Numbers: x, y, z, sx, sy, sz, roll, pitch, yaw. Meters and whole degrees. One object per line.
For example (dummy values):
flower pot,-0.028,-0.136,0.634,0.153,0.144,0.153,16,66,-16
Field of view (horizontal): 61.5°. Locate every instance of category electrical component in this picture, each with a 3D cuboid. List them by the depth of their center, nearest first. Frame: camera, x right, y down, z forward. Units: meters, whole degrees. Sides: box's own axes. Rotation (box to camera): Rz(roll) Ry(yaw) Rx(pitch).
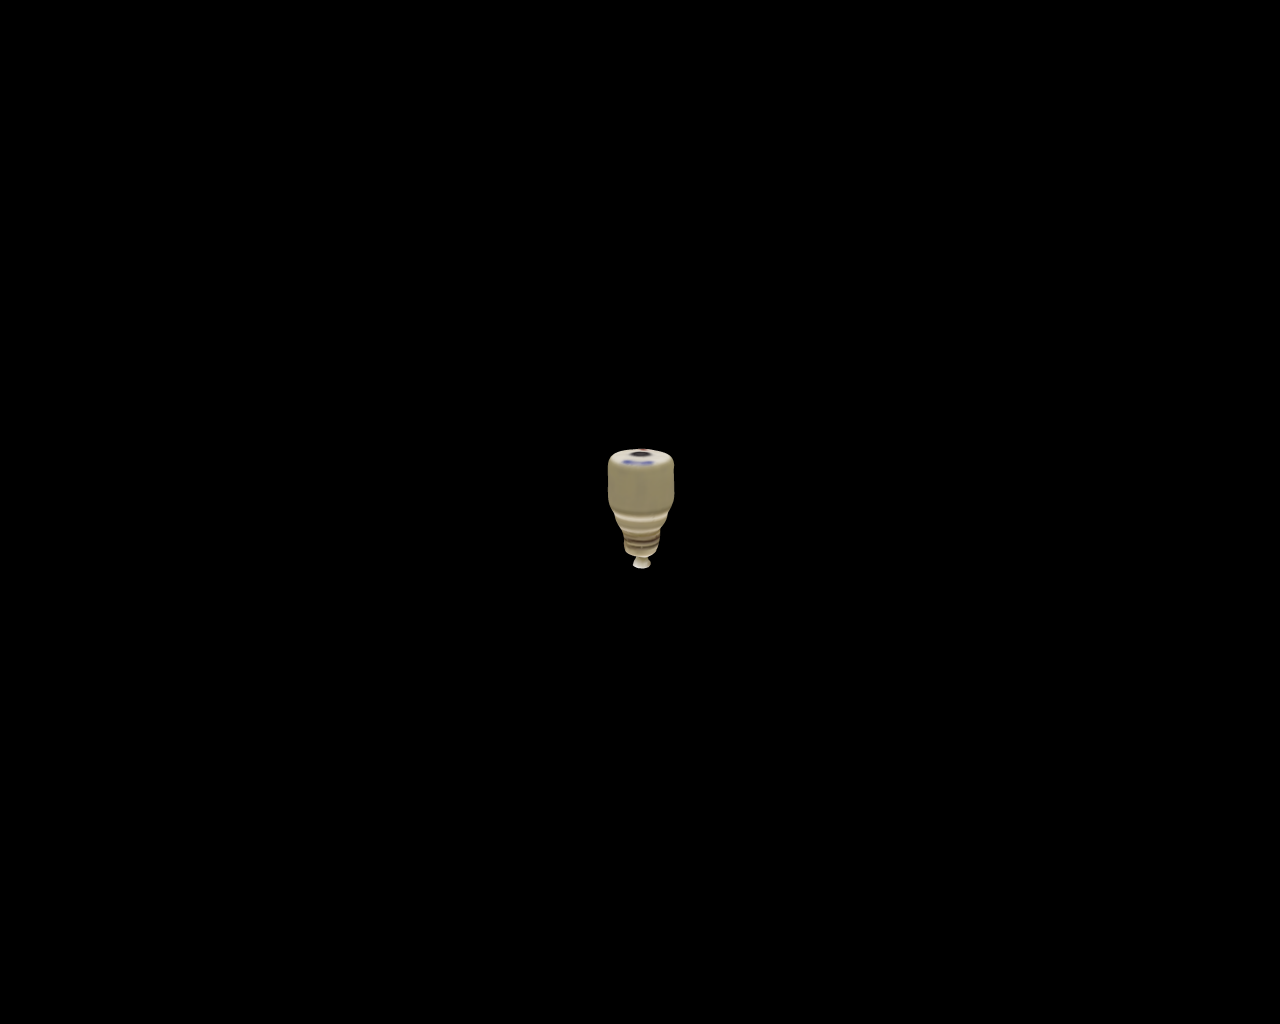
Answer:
electrical component,0.001,-0.003,0.650,0.040,0.078,0.040,0,18,0
